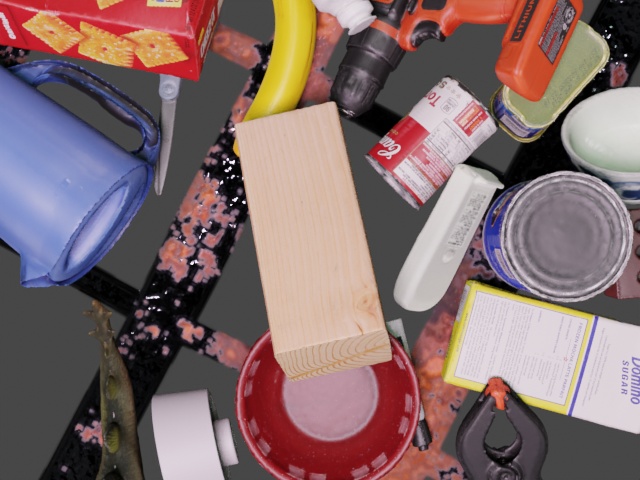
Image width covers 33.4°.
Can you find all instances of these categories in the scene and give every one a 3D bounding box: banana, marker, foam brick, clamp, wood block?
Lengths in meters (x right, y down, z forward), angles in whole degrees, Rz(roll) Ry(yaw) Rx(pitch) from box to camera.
[{"bbox_3d":[-0.038,-0.170,0.959,0.070,0.037,0.198,3,89,22],"label":"banana"},{"bbox_3d":[0.079,0.131,0.960,0.020,0.020,0.121,-14,89,3],"label":"marker"},{"bbox_3d":[0.277,0.010,0.932,0.053,0.051,0.078,-5,90,3],"label":"foam brick"},{"bbox_3d":[0.170,0.203,0.930,0.120,0.039,0.171,0,112,-5],"label":"clamp"},{"bbox_3d":[-0.006,0.001,0.894,0.091,0.090,0.206,-13,67,2],"label":"wood block"}]

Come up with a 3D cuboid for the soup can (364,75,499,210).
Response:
[{"bbox_3d":[0.098,-0.085,0.933,0.102,0.068,0.068,-45,88,2],"label":"soup can"}]

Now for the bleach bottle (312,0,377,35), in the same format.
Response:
[{"bbox_3d":[-0.027,-0.286,0.914,0.068,0.102,0.251,-32,85,6],"label":"bleach bottle"}]

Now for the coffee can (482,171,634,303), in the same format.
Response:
[{"bbox_3d":[0.194,-0.003,0.892,0.103,0.140,0.103,0,90,3],"label":"coffee can"}]

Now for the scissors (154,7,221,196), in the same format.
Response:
[{"bbox_3d":[-0.152,-0.150,0.973,0.096,0.016,0.202,22,91,5],"label":"scissors"}]

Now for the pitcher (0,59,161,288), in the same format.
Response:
[{"bbox_3d":[-0.269,-0.088,0.932,0.243,0.149,0.145,37,117,5],"label":"pitcher"}]

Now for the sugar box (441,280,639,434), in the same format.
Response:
[{"bbox_3d":[0.204,0.102,0.940,0.176,0.048,0.093,15,93,0],"label":"sugar box"}]

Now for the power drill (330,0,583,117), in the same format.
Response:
[{"bbox_3d":[0.109,-0.172,0.893,0.188,0.057,0.184,21,84,37],"label":"power drill"}]

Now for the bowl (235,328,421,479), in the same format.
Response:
[{"bbox_3d":[0.008,0.139,0.946,0.162,0.055,0.162,0,90,3],"label":"bowl"}]

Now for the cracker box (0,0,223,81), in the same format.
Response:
[{"bbox_3d":[-0.188,-0.237,0.916,0.213,0.072,0.164,12,62,3],"label":"cracker box"}]

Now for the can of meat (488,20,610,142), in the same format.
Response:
[{"bbox_3d":[0.197,-0.137,0.919,0.057,0.084,0.102,42,92,2],"label":"can of meat"}]
